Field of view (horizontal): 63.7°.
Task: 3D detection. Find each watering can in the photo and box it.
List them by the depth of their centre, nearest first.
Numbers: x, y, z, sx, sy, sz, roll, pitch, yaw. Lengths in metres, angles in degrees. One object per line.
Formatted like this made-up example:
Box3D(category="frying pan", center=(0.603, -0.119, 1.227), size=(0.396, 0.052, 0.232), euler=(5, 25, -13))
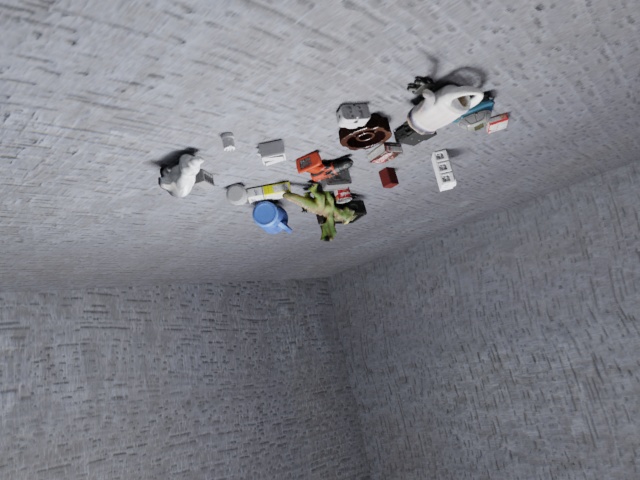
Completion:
Box3D(category="watering can", center=(0.357, -0.411, 1.585), size=(0.350, 0.105, 0.221), euler=(-13, 170, -42))

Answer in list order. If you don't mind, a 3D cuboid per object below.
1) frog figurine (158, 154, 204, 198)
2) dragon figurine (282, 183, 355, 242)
Box3D(category="frog figurine", center=(-0.434, -0.214, 1.673), size=(0.159, 0.121, 0.139), euler=(-25, -163, 10))
Box3D(category="dragon figurine", center=(0.007, -0.110, 2.178), size=(0.121, 0.244, 0.413), euler=(-26, 174, 40))
